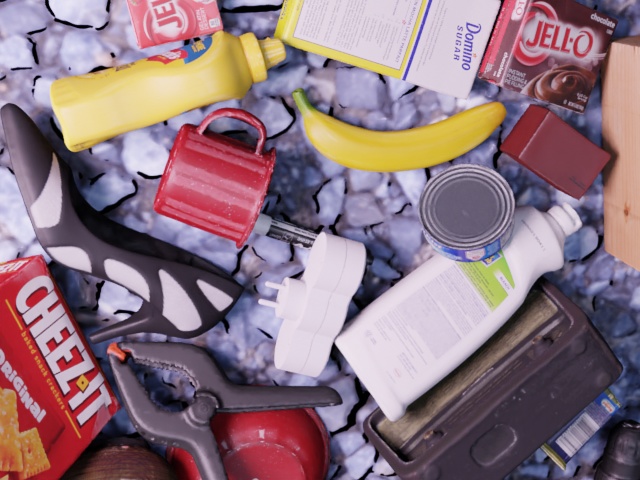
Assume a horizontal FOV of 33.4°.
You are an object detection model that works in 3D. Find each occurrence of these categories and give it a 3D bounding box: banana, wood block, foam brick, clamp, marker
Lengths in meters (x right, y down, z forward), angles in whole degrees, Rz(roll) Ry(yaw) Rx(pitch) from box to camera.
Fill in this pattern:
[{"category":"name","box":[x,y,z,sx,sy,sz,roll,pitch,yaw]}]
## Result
[{"category":"banana","box":[0.071,-0.093,0.951,0.197,0.037,0.070,2,112,-13]},{"category":"wood block","box":[0.318,-0.083,0.982,0.090,0.091,0.206,-8,107,-10]},{"category":"foam brick","box":[0.215,-0.081,0.980,0.078,0.051,0.053,33,97,-18]},{"category":"clamp","box":[-0.094,0.148,0.952,0.210,0.036,0.164,39,68,6]},{"category":"marker","box":[-0.006,0.001,0.971,0.121,0.020,0.020,18,100,-17]}]

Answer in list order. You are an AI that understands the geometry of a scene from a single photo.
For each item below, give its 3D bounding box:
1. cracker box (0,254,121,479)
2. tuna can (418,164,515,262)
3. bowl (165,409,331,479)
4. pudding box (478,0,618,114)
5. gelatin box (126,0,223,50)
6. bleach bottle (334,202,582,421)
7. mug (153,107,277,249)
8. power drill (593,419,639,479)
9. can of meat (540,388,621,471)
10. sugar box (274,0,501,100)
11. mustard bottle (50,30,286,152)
[{"category":"cracker box","box":[-0.266,0.133,0.850,0.072,0.213,0.164,-11,112,29]},{"category":"tuna can","box":[0.133,-0.024,0.961,0.086,0.086,0.033,-30,153,-3]},{"category":"bowl","box":[-0.063,0.220,1.000,0.162,0.055,0.162,-3,105,-11]},{"category":"pudding box","box":[0.202,-0.169,0.943,0.113,0.039,0.090,10,104,-38]},{"category":"gelatin box","box":[-0.126,-0.209,0.882,0.073,0.030,0.089,-14,107,-8]},{"category":"bleach bottle","box":[0.138,0.055,0.989,0.251,0.068,0.102,-35,89,-3]},{"category":"mug","box":[-0.086,-0.058,0.898,0.081,0.093,0.117,20,120,-12]},{"category":"power drill","box":[0.238,0.267,1.077,0.187,0.057,0.184,3,104,-13]},{"category":"can of meat","box":[0.228,0.159,1.023,0.084,0.102,0.057,-45,111,0]},{"category":"sugar box","box":[0.058,-0.190,0.920,0.176,0.048,0.093,15,102,-19]},{"category":"mustard bottle","box":[-0.120,-0.128,0.870,0.191,0.096,0.058,-18,107,-7]}]
